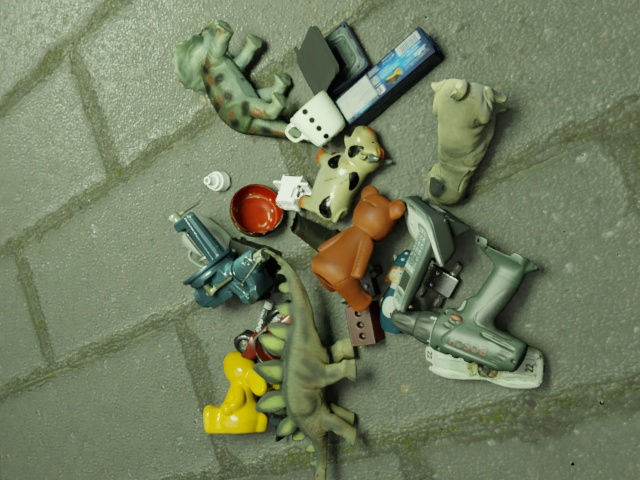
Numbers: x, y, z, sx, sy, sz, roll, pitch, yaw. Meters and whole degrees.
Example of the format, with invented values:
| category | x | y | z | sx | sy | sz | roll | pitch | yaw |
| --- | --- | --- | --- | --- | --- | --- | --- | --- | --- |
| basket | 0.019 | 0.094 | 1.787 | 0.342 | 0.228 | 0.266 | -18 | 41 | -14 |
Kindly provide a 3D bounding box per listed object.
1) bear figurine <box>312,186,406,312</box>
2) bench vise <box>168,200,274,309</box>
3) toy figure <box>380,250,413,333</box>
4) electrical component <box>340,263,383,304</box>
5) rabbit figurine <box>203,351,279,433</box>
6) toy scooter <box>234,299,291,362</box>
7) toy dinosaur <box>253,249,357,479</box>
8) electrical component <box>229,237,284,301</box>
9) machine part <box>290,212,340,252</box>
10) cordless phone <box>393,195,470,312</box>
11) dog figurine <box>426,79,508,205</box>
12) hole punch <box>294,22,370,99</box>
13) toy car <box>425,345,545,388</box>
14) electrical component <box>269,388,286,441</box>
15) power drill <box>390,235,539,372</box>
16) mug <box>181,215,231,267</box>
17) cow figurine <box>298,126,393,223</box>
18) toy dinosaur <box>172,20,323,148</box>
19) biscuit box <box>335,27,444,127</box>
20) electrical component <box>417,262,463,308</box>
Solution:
| category | x | y | z | sx | sy | sz | roll | pitch | yaw |
| --- | --- | --- | --- | --- | --- | --- | --- | --- | --- |
| bear figurine | 0.076 | 0.009 | 0.975 | 0.120 | 0.131 | 0.196 | 29 | 73 | 41 |
| bench vise | -0.213 | 0.033 | 1.083 | 0.240 | 0.129 | 0.223 | 53 | 137 | -4 |
| toy figure | 0.149 | 0.095 | 0.999 | 0.064 | 0.058 | 0.154 | 9 | 97 | 3 |
| electrical component | 0.074 | 0.081 | 1.045 | 0.102 | 0.045 | 0.078 | -15 | 85 | 29 |
| rabbit figurine | -0.170 | 0.326 | 1.162 | 0.162 | 0.121 | 0.173 | -13 | 68 | 27 |
| toy scooter | -0.085 | 0.218 | 1.126 | 0.184 | 0.075 | 0.135 | -39 | 84 | 22 |
| toy dinosaur | -0.028 | 0.248 | 1.030 | 0.199 | 0.105 | 0.470 | -3 | 94 | -3 |
| electrical component | -0.141 | 0.066 | 1.157 | 0.134 | 0.058 | 0.114 | 23 | 106 | 26 |
| machine part | -0.002 | -0.003 | 1.087 | 0.139 | 0.039 | 0.084 | 36 | 114 | 21 |
| cordless phone | 0.166 | 0.025 | 0.937 | 0.089 | 0.147 | 0.184 | 19 | 105 | -17 |
| dog figurine | 0.221 | -0.153 | 0.882 | 0.121 | 0.172 | 0.190 | 21 | 96 | 37 |
| hole punch | 0.022 | -0.342 | 1.033 | 0.142 | 0.092 | 0.116 | 61 | 151 | 7 |
| toy car | 0.281 | 0.209 | 0.932 | 0.202 | 0.056 | 0.073 | 2 | 95 | 29 |
| electrical component | -0.071 | 0.364 | 1.128 | 0.048 | 0.075 | 0.119 | 0 | 89 | 30 |
| power drill | 0.251 | 0.099 | 0.899 | 0.232 | 0.086 | 0.207 | 27 | 85 | 31 |
| mug | -0.249 | 0.015 | 1.201 | 0.107 | 0.081 | 0.109 | 30 | 103 | 15 |
| cow figurine | 0.052 | -0.124 | 1.023 | 0.127 | 0.085 | 0.194 | 32 | 106 | 30 |
| toy dinosaur | -0.170 | -0.305 | 1.121 | 0.192 | 0.131 | 0.405 | -38 | 79 | 38 |
| biscuit box | 0.126 | -0.291 | 0.982 | 0.203 | 0.063 | 0.059 | -37 | 75 | 25 |
| electrical component | 0.219 | 0.074 | 0.977 | 0.063 | 0.021 | 0.094 | 34 | 108 | 23 |
